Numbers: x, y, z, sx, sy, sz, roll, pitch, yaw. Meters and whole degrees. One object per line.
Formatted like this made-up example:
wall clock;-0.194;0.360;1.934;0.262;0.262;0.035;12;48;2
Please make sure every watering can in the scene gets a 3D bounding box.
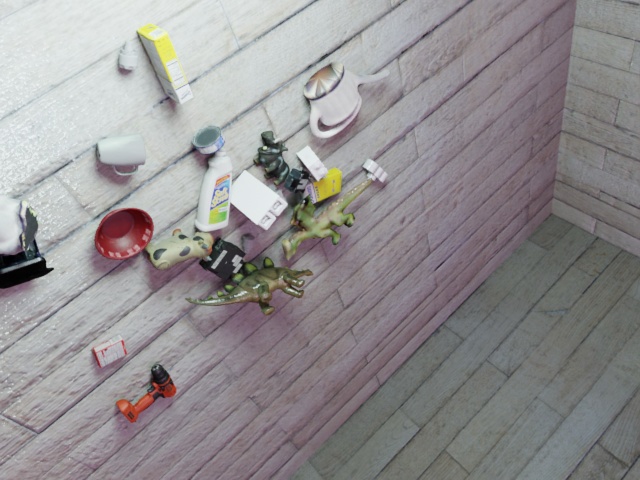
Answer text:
watering can;0.079;-0.485;1.658;0.105;0.349;0.220;38;-7;38

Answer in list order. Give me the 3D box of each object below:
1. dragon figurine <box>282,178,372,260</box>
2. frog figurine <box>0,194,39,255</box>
dragon figurine;0.006;-0.093;1.846;0.124;0.407;0.241;43;12;34
frog figurine;-0.738;-0.035;1.171;0.159;0.135;0.124;1;19;-6
